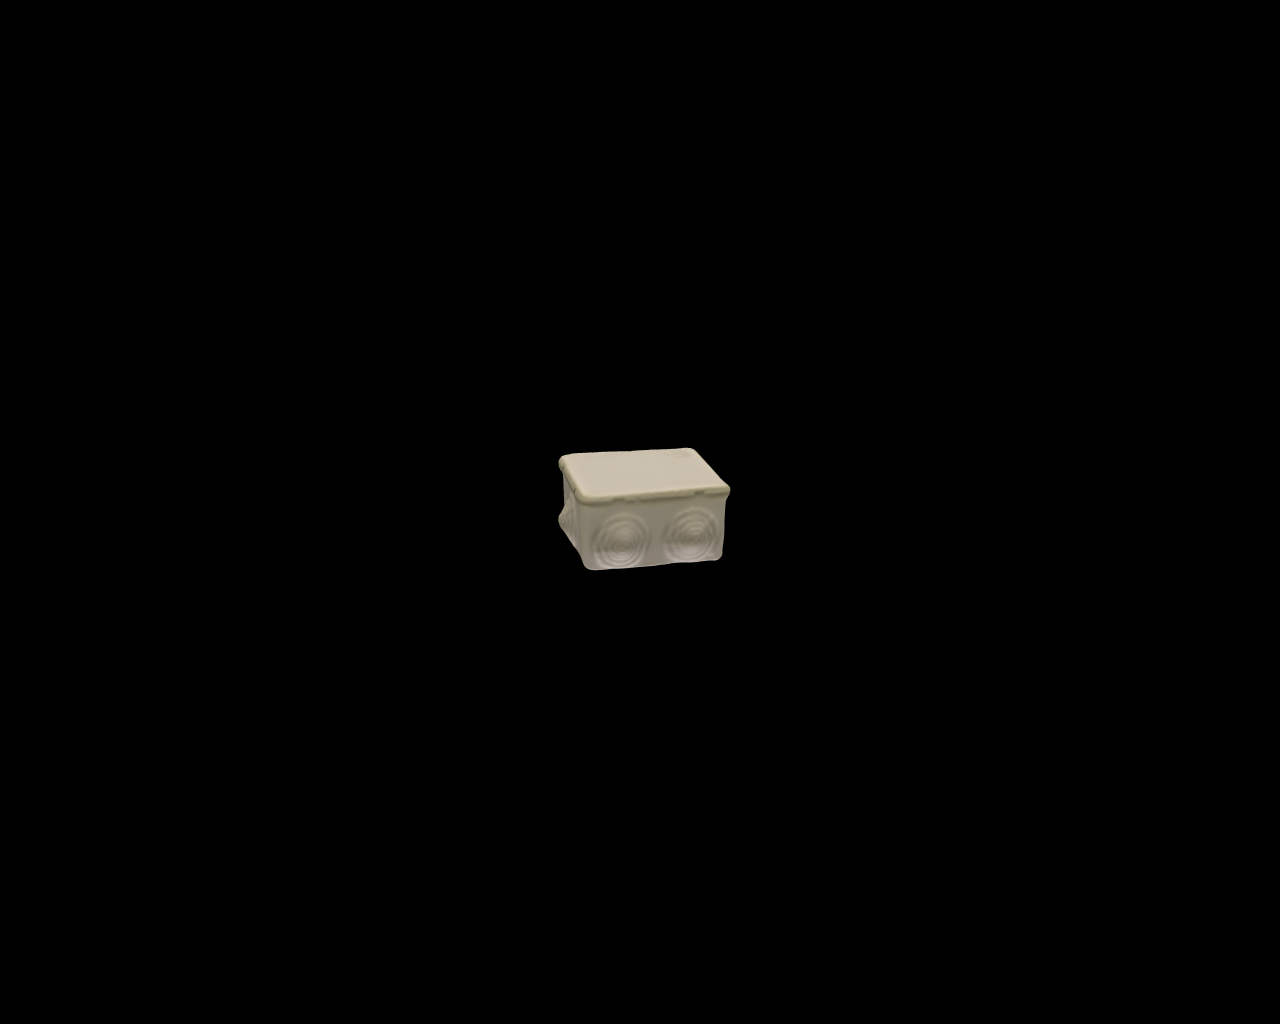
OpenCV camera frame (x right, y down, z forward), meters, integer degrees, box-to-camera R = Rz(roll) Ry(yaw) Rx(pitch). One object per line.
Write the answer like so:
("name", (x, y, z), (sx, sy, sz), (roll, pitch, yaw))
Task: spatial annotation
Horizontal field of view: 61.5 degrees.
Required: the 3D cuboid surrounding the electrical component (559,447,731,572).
("electrical component", (0.001, -0.003, 0.650), (0.100, 0.048, 0.100), (-4, 20, -12))
